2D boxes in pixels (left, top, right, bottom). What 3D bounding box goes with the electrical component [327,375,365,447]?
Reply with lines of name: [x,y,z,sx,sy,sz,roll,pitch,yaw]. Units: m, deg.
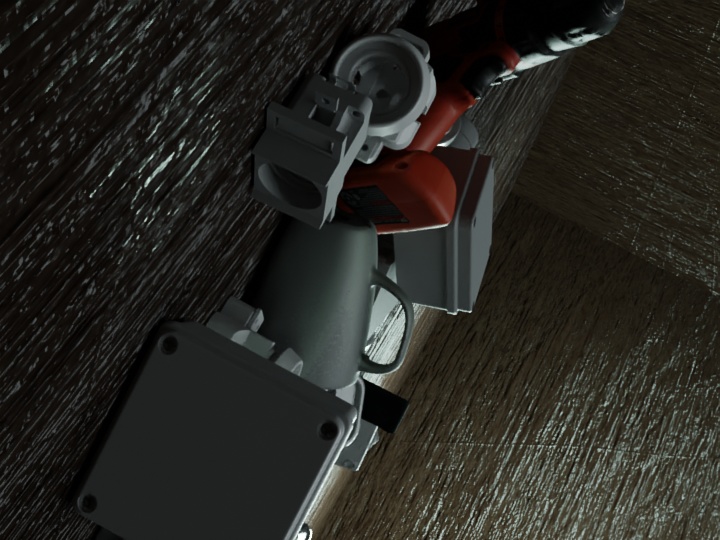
electrical component: [-0.052,0.090,0.729,0.095,0.059,0.053,-1,103,-43]

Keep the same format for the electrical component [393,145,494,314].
electrical component: [0.063,-0.030,0.797,0.113,0.057,0.078,84,22,-50]

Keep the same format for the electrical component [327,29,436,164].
electrical component: [0.012,-0.102,0.615,0.078,0.058,0.057,-62,175,1]

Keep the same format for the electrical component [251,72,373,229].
electrical component: [-0.024,-0.064,0.564,0.063,0.042,0.081,-61,173,-26]

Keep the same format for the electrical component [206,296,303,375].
electrical component: [-0.071,0.063,0.642,0.078,0.057,0.058,-60,172,-17]

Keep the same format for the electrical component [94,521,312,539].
electrical component: [-0.102,0.177,0.639,0.108,0.109,0.056,-61,170,-7]

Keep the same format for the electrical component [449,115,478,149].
electrical component: [0.072,-0.091,1.076,0.073,0.052,0.138,-58,172,-28]

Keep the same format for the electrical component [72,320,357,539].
electrical component: [-0.073,0.096,0.554,0.108,0.109,0.056,-63,175,3]

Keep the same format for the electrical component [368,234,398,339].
electrical component: [0.000,0.000,0.869,0.089,0.062,0.150,-67,171,22]

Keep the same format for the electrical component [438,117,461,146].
electrical component: [0.060,-0.132,0.887,0.066,0.048,0.055,-58,164,-28]

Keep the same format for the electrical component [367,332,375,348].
electrical component: [-0.006,0.052,1.088,0.055,0.048,0.066,100,18,-44]

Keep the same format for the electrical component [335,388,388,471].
electrical component: [-0.027,0.155,1.114,0.048,0.100,0.099,-74,-176,-50]
